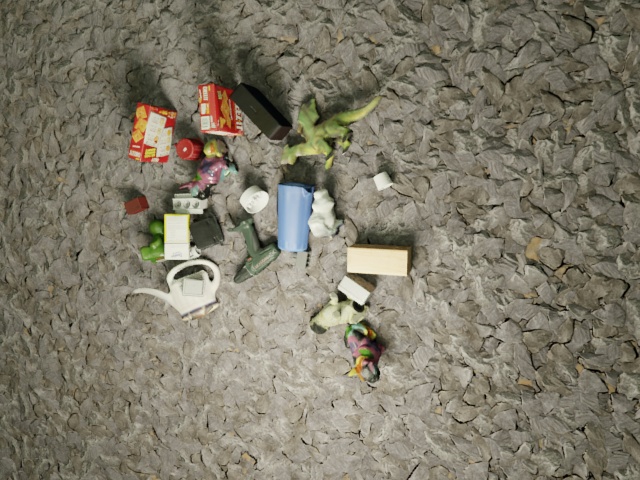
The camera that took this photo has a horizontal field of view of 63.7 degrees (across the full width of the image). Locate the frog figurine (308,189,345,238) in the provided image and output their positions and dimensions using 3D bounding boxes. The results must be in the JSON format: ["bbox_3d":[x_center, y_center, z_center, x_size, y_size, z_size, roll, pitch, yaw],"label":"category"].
[{"bbox_3d":[0.005,-0.091,1.808,0.121,0.158,0.140,-16,21,48],"label":"frog figurine"}]

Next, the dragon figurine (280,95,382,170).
[{"bbox_3d":[0.012,-0.405,1.811,0.245,0.406,0.122,46,15,19],"label":"dragon figurine"}]

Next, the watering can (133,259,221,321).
[{"bbox_3d":[-0.544,0.214,2.028,0.348,0.225,0.103,-23,-6,0],"label":"watering can"}]
